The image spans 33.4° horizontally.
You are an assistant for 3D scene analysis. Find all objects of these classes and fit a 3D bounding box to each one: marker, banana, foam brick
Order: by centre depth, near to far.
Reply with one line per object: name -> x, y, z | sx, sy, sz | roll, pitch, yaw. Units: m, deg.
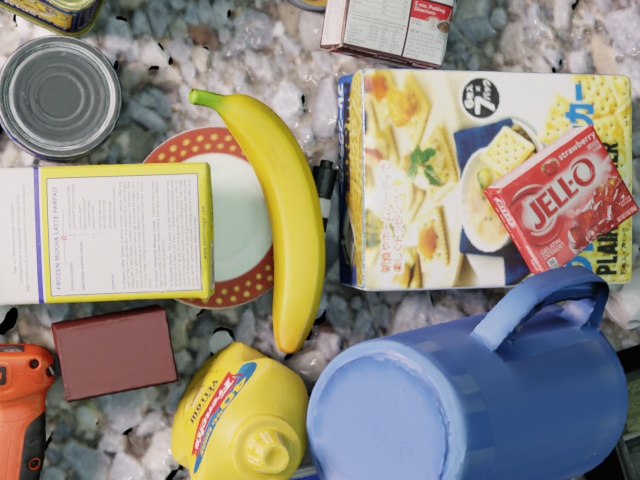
foam brick -> -0.142, 0.078, 0.736 | 0.078, 0.053, 0.051 | -9, 94, -14
banana -> -0.031, -0.021, 0.748 | 0.069, 0.037, 0.198 | -24, 101, -19
marker -> -0.005, 0.001, 0.785 | 0.020, 0.020, 0.121 | 10, 91, -15

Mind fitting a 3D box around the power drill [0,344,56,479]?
power drill -> -0.247, 0.164, 0.709 | 0.184, 0.057, 0.188 | 0, 94, -19

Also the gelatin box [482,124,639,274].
gelatin box -> 0.172, -0.028, 0.759 | 0.089, 0.030, 0.073 | -34, 100, -12

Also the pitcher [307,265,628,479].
pitcher -> 0.104, 0.102, 0.696 | 0.242, 0.145, 0.149 | 1, 76, -56

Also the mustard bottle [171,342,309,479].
mustard bottle -> -0.049, 0.122, 0.689 | 0.058, 0.192, 0.096 | 33, 82, -13

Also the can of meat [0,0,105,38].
can of meat -> -0.190, -0.182, 0.703 | 0.102, 0.084, 0.057 | 25, 84, -14

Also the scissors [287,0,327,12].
scissors -> -0.059, -0.217, 0.772 | 0.201, 0.016, 0.096 | 0, 91, -14

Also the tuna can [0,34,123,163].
tuna can -> -0.179, -0.097, 0.733 | 0.086, 0.034, 0.086 | 0, 91, -15

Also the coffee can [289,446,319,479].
coffee can -> 0.024, 0.205, 0.756 | 0.102, 0.103, 0.140 | -20, 96, -14

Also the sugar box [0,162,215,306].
sugar box -> -0.161, -0.004, 0.719 | 0.176, 0.048, 0.093 | -1, 91, -1

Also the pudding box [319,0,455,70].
pudding box -> 0.054, -0.186, 0.781 | 0.089, 0.039, 0.113 | 8, 91, -24
